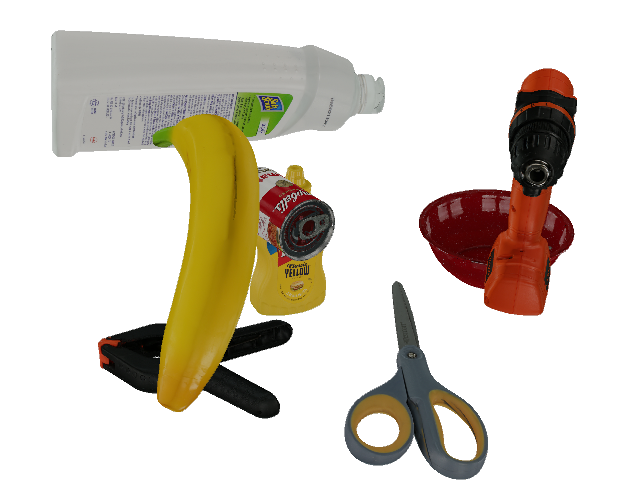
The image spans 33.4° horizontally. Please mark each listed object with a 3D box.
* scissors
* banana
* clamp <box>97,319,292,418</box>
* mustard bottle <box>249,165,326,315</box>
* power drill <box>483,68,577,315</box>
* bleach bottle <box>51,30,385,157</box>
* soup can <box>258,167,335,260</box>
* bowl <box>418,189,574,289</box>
[{"bbox_3d":[0.045,0.087,0.708,0.096,0.016,0.202,-5,32,-17],"label":"scissors"},{"bbox_3d":[-0.059,-0.005,0.563,0.037,0.198,0.070,22,-50,-28],"label":"banana"},{"bbox_3d":[-0.105,0.100,0.939,0.171,0.039,0.120,11,27,9],"label":"clamp"},{"bbox_3d":[-0.036,-0.003,1.321,0.096,0.192,0.058,-8,29,-22],"label":"mustard bottle"},{"bbox_3d":[0.178,-0.033,0.898,0.057,0.188,0.184,11,31,11],"label":"power drill"},{"bbox_3d":[-0.077,-0.109,0.816,0.250,0.068,0.103,0,-27,-14],"label":"bleach bottle"},{"bbox_3d":[-0.041,-0.029,1.127,0.068,0.068,0.102,0,23,-38],"label":"soup can"},{"bbox_3d":[0.183,0.006,1.130,0.162,0.055,0.162,0,31,0],"label":"bowl"}]
